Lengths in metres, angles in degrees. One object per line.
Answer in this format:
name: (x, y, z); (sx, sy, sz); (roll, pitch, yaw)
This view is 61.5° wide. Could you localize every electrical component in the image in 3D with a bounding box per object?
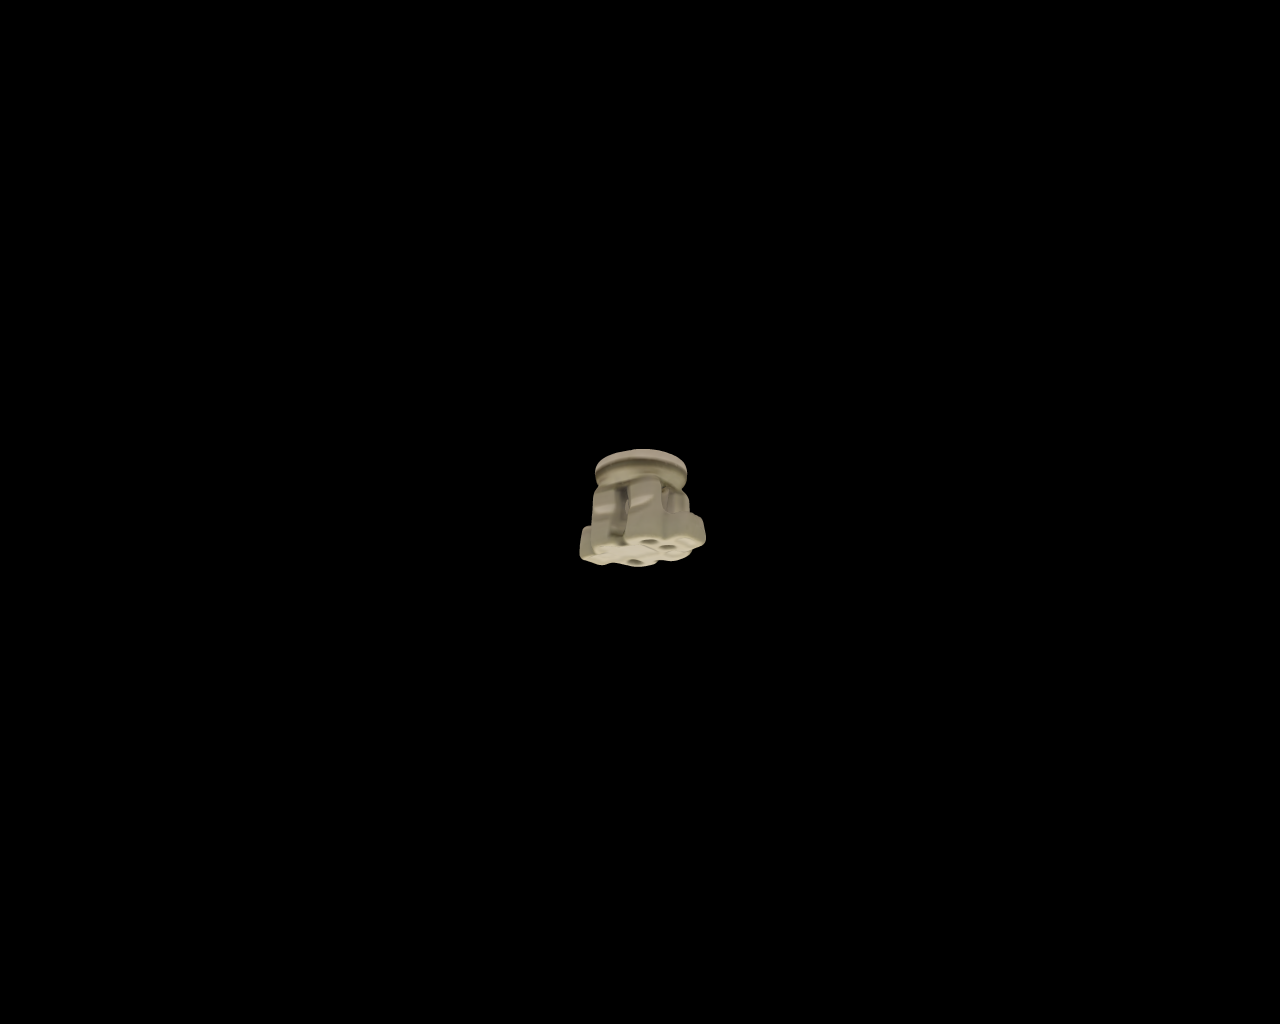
electrical component: (0.001, -0.003, 0.650); (0.078, 0.057, 0.058); (-12, -23, 31)
